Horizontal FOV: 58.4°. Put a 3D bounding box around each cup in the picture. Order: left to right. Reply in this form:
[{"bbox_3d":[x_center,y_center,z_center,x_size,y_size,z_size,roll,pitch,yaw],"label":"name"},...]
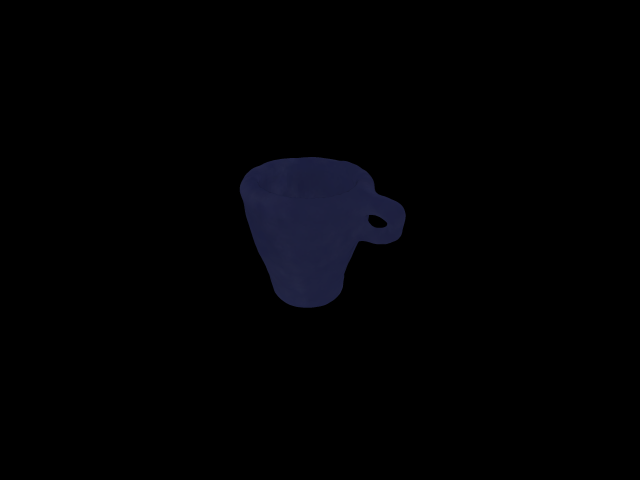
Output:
[{"bbox_3d":[0.004,0.001,0.400,0.117,0.095,0.092,16,32,27],"label":"cup"}]
